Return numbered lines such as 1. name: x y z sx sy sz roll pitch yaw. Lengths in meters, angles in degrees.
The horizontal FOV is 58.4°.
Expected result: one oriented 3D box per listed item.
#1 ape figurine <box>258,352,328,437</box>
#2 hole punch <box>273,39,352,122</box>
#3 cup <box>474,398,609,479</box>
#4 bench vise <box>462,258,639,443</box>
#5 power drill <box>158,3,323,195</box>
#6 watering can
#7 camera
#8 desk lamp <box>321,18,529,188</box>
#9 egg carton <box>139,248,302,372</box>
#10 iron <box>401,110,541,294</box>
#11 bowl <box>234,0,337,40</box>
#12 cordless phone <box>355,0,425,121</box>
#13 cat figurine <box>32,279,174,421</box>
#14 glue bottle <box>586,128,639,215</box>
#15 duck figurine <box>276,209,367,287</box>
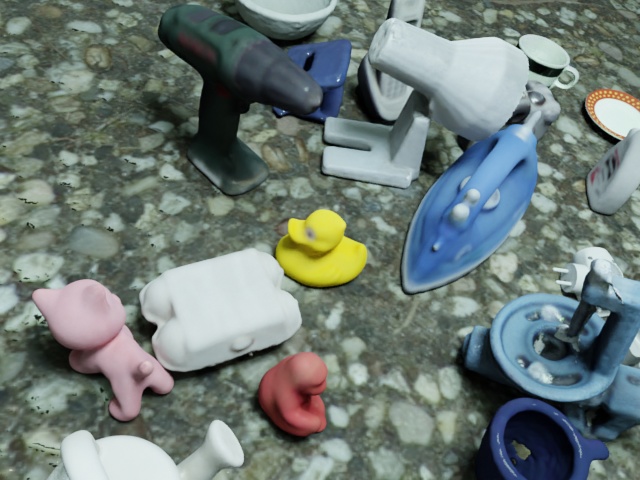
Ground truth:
1. ape figurine: -0.018 0.137 0.539 0.076 0.092 0.078 22 53 3
2. hole punch: -0.011 -0.231 0.804 0.101 0.091 0.108 13 53 -4
3. cup: 0.198 0.207 0.538 0.118 0.095 0.091 3 54 -11
4. bench vise: 0.268 0.100 0.553 0.207 0.220 0.121 11 53 -5
5. power drill: -0.096 -0.154 0.655 0.229 0.208 0.076 42 57 17
6. watering can: -0.141 0.188 0.408 0.100 0.194 0.173 35 55 13
7. camera: 0.263 -0.213 0.851 0.143 0.101 0.136 -12 59 -21
8. desk lamp: 0.120 -0.166 0.712 0.203 0.213 0.118 7 54 -8
9. egg carton: -0.099 0.071 0.580 0.151 0.069 0.107 -16 60 -23
10. iron: 0.189 -0.051 0.692 0.118 0.141 0.259 35 55 13
11. bowl: -0.061 -0.367 0.900 0.167 0.075 0.167 7 54 -9
12. cordless phone: 0.133 -0.267 0.805 0.148 0.185 0.094 -27 65 -28
13. cat figurine: -0.193 0.087 0.516 0.127 0.118 0.067 38 56 15
14. glue bottle: 0.422 -0.114 0.772 0.037 0.173 0.078 12 53 -4
15. duck figurine: 0.006 0.002 0.644 0.104 0.086 0.077 10 53 -6
